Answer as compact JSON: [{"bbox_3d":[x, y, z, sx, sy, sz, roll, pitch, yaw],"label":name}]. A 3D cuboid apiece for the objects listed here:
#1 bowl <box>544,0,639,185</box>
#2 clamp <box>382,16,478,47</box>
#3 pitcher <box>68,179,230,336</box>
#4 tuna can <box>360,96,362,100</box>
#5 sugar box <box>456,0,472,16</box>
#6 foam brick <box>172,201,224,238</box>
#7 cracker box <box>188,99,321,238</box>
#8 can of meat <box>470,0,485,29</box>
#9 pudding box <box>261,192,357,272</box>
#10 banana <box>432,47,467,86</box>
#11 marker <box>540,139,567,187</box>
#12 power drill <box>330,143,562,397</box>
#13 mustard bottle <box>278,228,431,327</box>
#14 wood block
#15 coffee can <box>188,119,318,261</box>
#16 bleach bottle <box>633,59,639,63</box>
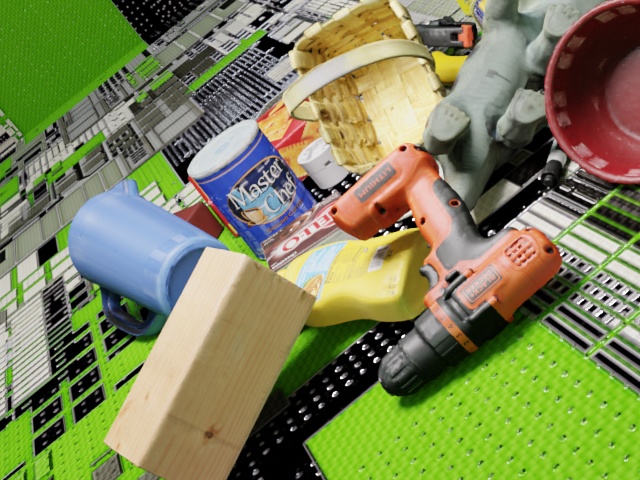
[{"bbox_3d":[0.281,-0.130,0.933,0.162,0.162,0.055,-19,-5,38],"label":"bowl"},{"bbox_3d":[0.168,-0.284,1.453,0.120,0.039,0.172,-21,25,-25],"label":"clamp"},{"bbox_3d":[-0.207,0.034,1.323,0.145,0.149,0.243,-42,33,-19],"label":"pitcher"},{"bbox_3d":[0.073,-0.180,1.402,0.086,0.034,0.086,-30,7,4],"label":"tuna can"},{"bbox_3d":[0.279,-0.389,1.506,0.176,0.048,0.093,-46,24,-15],"label":"sugar box"},{"bbox_3d":[-0.182,-0.010,1.469,0.078,0.053,0.051,-19,29,40],"label":"foam brick"},{"bbox_3d":[-0.072,-0.116,1.479,0.213,0.072,0.164,-40,22,-3],"label":"cracker box"},{"bbox_3d":[0.251,-0.297,1.363,0.102,0.057,0.084,-33,25,12],"label":"can of meat"},{"bbox_3d":[-0.008,0.001,1.207,0.113,0.039,0.090,-36,23,5],"label":"pudding box"},{"bbox_3d":[0.178,-0.223,1.355,0.069,0.037,0.198,-41,23,-5],"label":"banana"},{"bbox_3d":[0.237,-0.093,1.047,0.020,0.020,0.121,-18,30,39],"label":"marker"},{"bbox_3d":[0.088,0.020,0.919,0.184,0.057,0.188,-41,55,5],"label":"power drill"},{"bbox_3d":[0.022,0.041,1.041,0.192,0.058,0.096,-9,42,39],"label":"mustard bottle"},{"bbox_3d":[-0.100,0.120,0.981,0.090,0.090,0.206,9,69,60],"label":"wood block"},{"bbox_3d":[-0.078,-0.060,1.294,0.103,0.140,0.103,-31,24,15],"label":"coffee can"},{"bbox_3d":[0.343,-0.214,1.068,0.103,0.068,0.250,-11,33,46],"label":"bleach bottle"}]
